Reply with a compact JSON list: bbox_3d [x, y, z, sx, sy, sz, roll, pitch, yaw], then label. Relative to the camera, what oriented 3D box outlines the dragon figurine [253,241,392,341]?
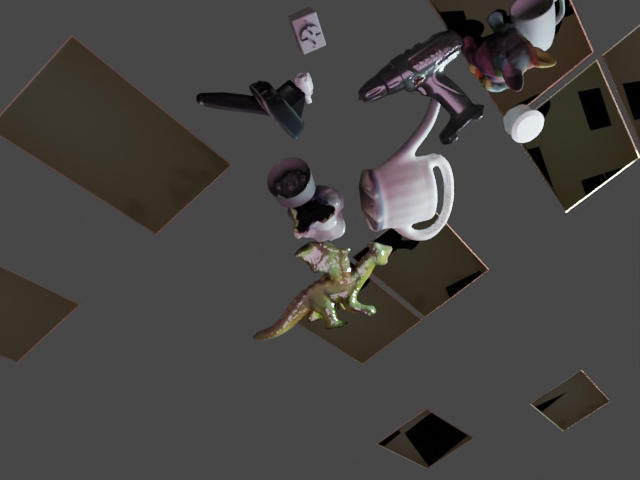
[{"bbox_3d":[0.001,0.109,1.313,0.411,0.124,0.239,-17,111,-8],"label":"dragon figurine"}]

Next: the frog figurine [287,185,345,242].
[{"bbox_3d":[0.004,-0.060,1.186,0.136,0.124,0.159,-53,160,13],"label":"frog figurine"}]

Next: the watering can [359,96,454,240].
[{"bbox_3d":[0.194,-0.148,1.170,0.225,0.106,0.341,-14,115,-8],"label":"watering can"}]
